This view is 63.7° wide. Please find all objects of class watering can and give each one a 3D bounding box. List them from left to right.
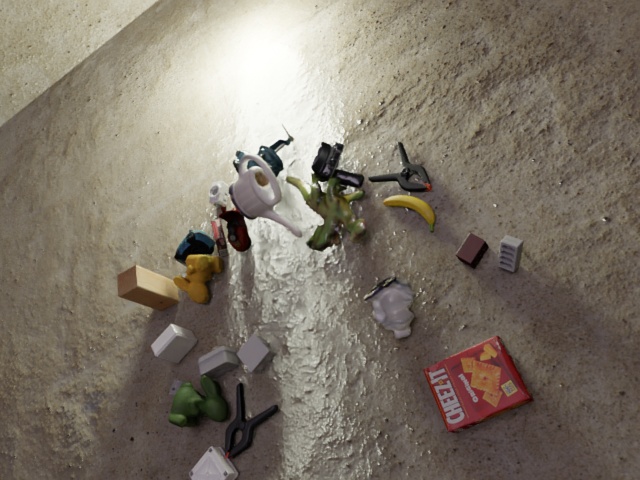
[{"bbox_3d":[-0.201,-0.132,1.806,0.221,0.105,0.348,-30,87,47],"label":"watering can"}]

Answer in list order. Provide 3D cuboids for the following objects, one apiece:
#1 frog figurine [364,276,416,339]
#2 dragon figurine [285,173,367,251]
[{"bbox_3d":[0.215,0.190,1.458,0.137,0.123,0.159,-35,90,1],"label":"frog figurine"},{"bbox_3d":[0.005,-0.086,1.703,0.411,0.121,0.244,11,81,42],"label":"dragon figurine"}]
